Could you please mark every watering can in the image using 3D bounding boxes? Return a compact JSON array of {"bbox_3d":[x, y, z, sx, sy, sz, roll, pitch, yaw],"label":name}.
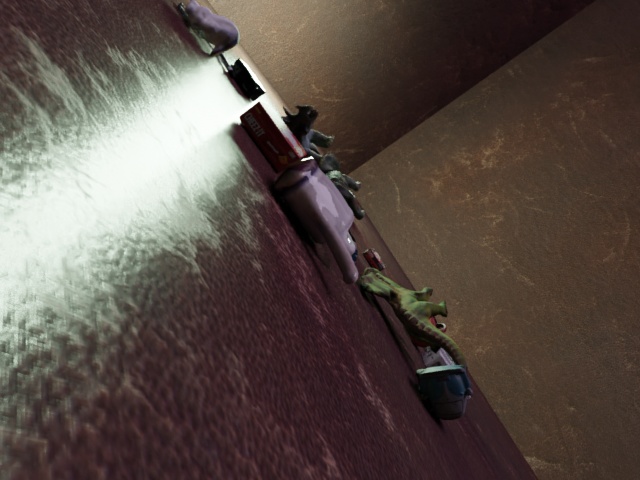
[{"bbox_3d":[0.003,-0.051,1.019,0.222,0.103,0.352,52,9,-15],"label":"watering can"}]

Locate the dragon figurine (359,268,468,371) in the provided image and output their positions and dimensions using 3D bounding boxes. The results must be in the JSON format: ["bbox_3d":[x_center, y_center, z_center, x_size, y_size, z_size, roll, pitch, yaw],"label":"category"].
[{"bbox_3d":[0.197,0.167,1.272,0.242,0.121,0.415,25,10,-14],"label":"dragon figurine"}]

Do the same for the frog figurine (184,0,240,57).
[{"bbox_3d":[-0.304,-0.611,1.464,0.157,0.122,0.140,64,23,-22],"label":"frog figurine"}]
